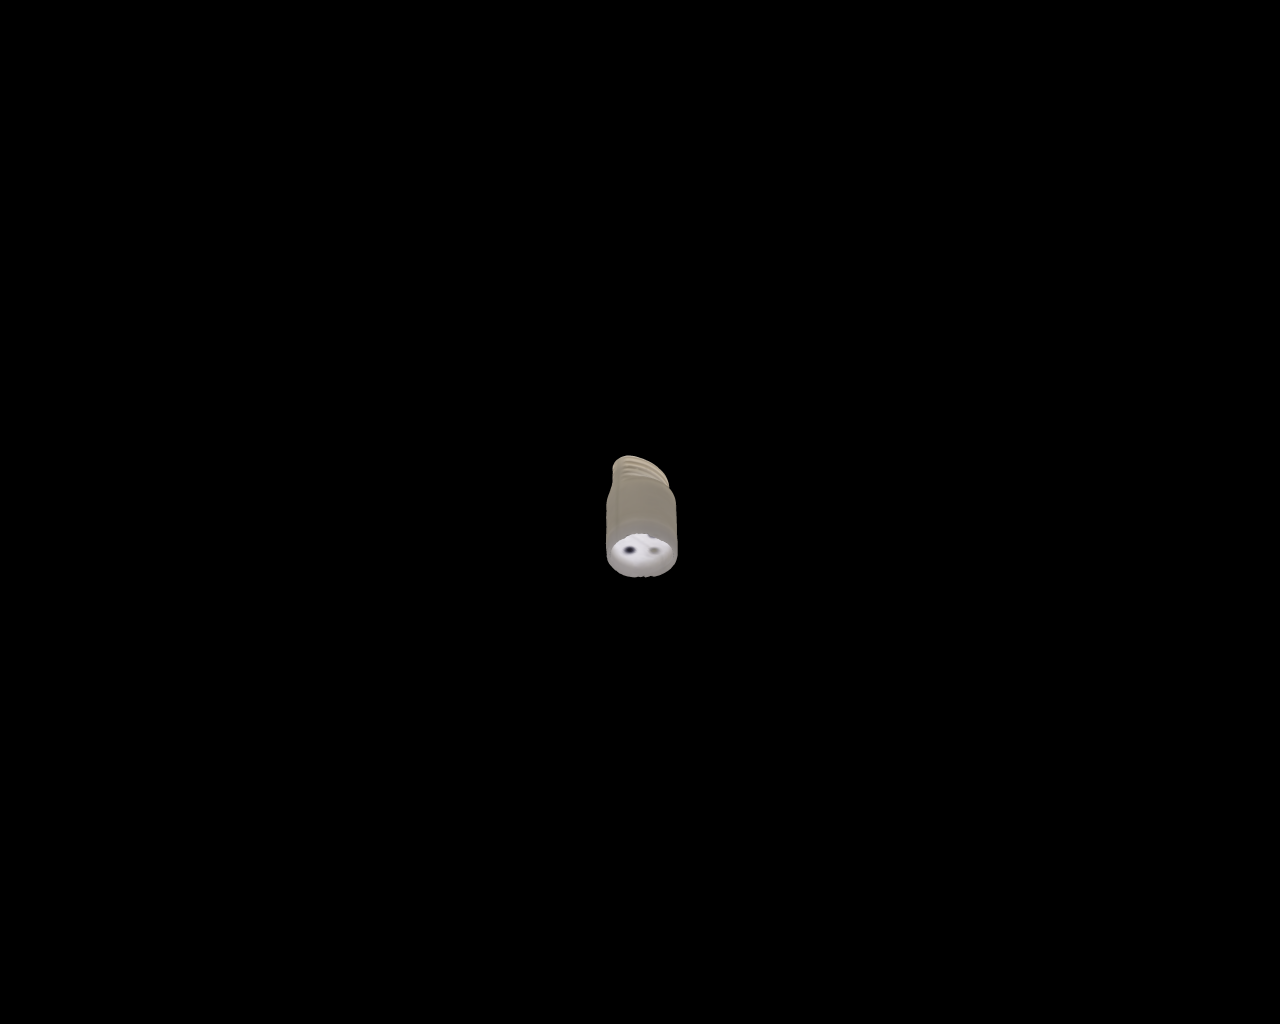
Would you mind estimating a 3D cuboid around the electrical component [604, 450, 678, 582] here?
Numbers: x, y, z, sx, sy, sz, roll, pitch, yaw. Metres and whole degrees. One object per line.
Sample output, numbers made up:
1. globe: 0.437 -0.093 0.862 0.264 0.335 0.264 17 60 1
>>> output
1. electrical component: 0.001 -0.003 0.650 0.043 0.081 0.043 0 -42 0
